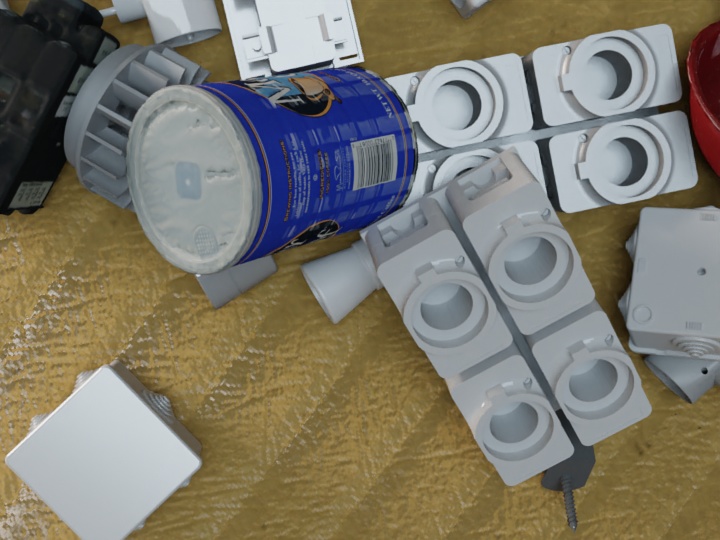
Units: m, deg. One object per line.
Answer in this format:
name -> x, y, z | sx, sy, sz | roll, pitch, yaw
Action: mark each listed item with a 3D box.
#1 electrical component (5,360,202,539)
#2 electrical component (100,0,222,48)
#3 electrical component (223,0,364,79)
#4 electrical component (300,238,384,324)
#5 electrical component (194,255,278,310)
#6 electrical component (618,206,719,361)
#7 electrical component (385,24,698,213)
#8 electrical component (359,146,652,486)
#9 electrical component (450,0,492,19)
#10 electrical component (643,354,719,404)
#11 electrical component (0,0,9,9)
electrical component -> -0.160, 0.117, 0.689 | 0.100, 0.048, 0.099 | -43, 96, 0
electrical component -> -0.135, -0.177, 0.674 | 0.079, 0.043, 0.077 | -16, 95, -2
electrical component -> -0.049, -0.182, 0.669 | 0.079, 0.063, 0.121 | -13, 95, -3
electrical component -> 0.000, 0.000, 0.697 | 0.065, 0.044, 0.044 | -31, 95, -6
electrical component -> -0.084, -0.010, 0.684 | 0.047, 0.055, 0.055 | -29, 95, -6
electrical component -> 0.218, 0.008, 0.681 | 0.100, 0.048, 0.099 | 5, 72, 22
electrical component -> 0.111, -0.086, 0.689 | 0.186, 0.060, 0.105 | -12, 95, -3
electrical component -> 0.093, 0.035, 0.657 | 0.105, 0.060, 0.186 | -29, 117, 6
electrical component -> 0.076, -0.219, 0.684 | 0.076, 0.047, 0.083 | -37, 95, -1
electrical component -> 0.243, 0.058, 0.707 | 0.077, 0.043, 0.079 | -45, 62, 0
electrical component -> -0.237, -0.160, 0.657 | 0.047, 0.083, 0.075 | -28, 133, -2
